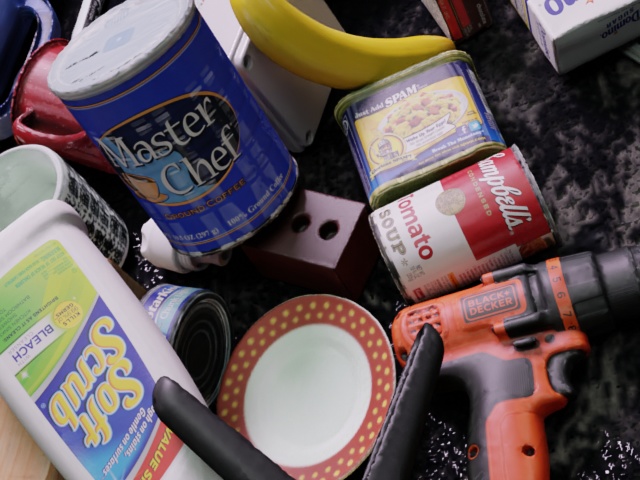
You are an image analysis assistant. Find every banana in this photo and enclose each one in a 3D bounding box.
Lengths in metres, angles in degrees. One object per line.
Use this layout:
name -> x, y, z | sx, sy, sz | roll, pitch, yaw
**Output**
banana -> 0.013, -0.136, 0.722 | 0.037, 0.197, 0.069 | 16, 88, 57

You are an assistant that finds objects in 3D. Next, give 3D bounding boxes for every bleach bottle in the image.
bleach bottle -> -0.107, 0.097, 0.605 | 0.102, 0.068, 0.251 | -41, 72, -10

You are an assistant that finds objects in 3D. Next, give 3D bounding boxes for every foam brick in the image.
foam brick -> -0.005, 0.001, 0.713 | 0.078, 0.051, 0.053 | 14, 67, 29

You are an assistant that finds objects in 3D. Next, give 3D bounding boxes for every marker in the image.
marker -> -0.201, -0.202, 0.935 | 0.020, 0.020, 0.121 | -2, 61, 22

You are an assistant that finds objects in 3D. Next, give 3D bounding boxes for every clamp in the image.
clamp -> 0.003, 0.147, 0.548 | 0.164, 0.036, 0.210 | -4, 65, -11

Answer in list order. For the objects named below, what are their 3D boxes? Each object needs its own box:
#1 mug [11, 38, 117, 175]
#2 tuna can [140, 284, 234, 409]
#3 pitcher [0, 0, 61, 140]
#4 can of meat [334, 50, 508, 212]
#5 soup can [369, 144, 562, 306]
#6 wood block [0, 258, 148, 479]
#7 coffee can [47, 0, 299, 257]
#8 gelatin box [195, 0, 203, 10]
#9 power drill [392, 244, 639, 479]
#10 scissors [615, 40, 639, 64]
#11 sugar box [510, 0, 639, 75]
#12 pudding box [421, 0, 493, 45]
mug -> -0.180, -0.095, 0.808 | 0.081, 0.093, 0.117 | 19, 28, 17
tuna can -> -0.089, 0.072, 0.686 | 0.034, 0.086, 0.086 | 5, 64, 24
pitcher -> -0.303, -0.182, 0.907 | 0.145, 0.149, 0.242 | -27, 41, 53
can of meat -> 0.070, -0.067, 0.719 | 0.102, 0.057, 0.084 | -23, 57, 9
soup can -> 0.090, -0.008, 0.669 | 0.102, 0.068, 0.068 | -25, 55, 9
wood block -> -0.176, 0.123, 0.691 | 0.091, 0.090, 0.206 | -2, 61, 23
coffee can -> -0.090, -0.074, 0.680 | 0.103, 0.140, 0.103 | -22, 35, 16
gelatin box -> -0.086, -0.154, 0.832 | 0.089, 0.030, 0.073 | 17, 67, 2
power drill -> 0.139, 0.096, 0.595 | 0.185, 0.057, 0.187 | -18, 53, 17
scissors -> 0.180, -0.200, 0.775 | 0.202, 0.016, 0.096 | 36, 80, 34
sugar box -> 0.166, -0.205, 0.745 | 0.093, 0.048, 0.176 | -27, 54, 3
pudding box -> 0.078, -0.210, 0.778 | 0.039, 0.090, 0.113 | -31, 54, 4
